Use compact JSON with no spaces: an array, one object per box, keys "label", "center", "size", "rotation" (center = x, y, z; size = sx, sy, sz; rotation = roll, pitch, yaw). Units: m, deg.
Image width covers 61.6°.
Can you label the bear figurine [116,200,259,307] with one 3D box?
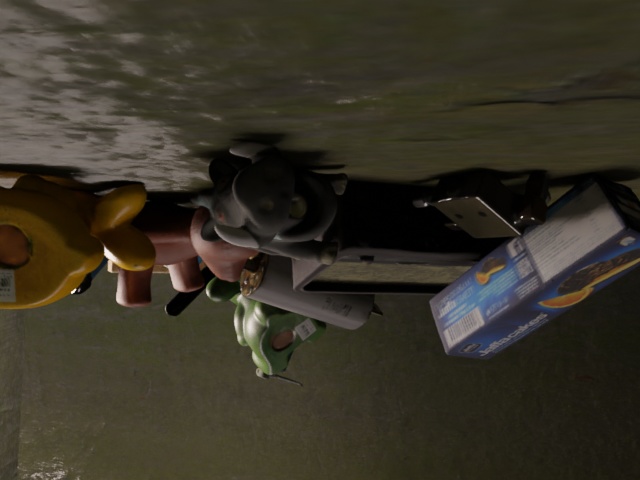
[{"label":"bear figurine","center":[-0.129,0.012,0.592],"size":[0.196,0.131,0.120],"rotation":[6,-167,34]}]

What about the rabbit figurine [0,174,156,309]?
[{"label":"rabbit figurine","center":[-0.243,-0.015,0.510],"size":[0.162,0.121,0.173],"rotation":[-8,-169,-4]}]

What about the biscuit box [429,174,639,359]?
[{"label":"biscuit box","center":[0.187,0.034,0.472],"size":[0.063,0.059,0.202],"rotation":[13,137,-30]}]

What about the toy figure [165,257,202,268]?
[{"label":"toy figure","center":[-0.197,0.000,0.787],"size":[0.082,0.089,0.180],"rotation":[37,160,-6]}]

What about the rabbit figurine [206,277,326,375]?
[{"label":"rabbit figurine","center":[-0.101,0.093,0.800],"size":[0.170,0.121,0.159],"rotation":[42,175,42]}]

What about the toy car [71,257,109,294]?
[{"label":"toy car","center":[-0.312,0.002,0.642],"size":[0.102,0.109,0.162],"rotation":[44,156,-27]}]

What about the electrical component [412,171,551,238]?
[{"label":"electrical component","center":[0.136,-0.032,0.443],"size":[0.078,0.045,0.102],"rotation":[33,161,-20]}]

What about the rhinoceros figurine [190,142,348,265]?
[{"label":"rhinoceros figurine","center":[-0.039,-0.026,0.402],"size":[0.112,0.073,0.190],"rotation":[13,176,-12]}]

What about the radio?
[{"label":"radio","center":[0.095,0.005,0.543],"size":[0.229,0.073,0.131],"rotation":[2,159,-20]}]

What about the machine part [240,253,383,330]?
[{"label":"machine part","center":[-0.015,0.063,0.715],"size":[0.243,0.079,0.079],"rotation":[23,167,-26]}]

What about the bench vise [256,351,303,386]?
[{"label":"bench vise","center":[-0.047,0.131,0.949],"size":[0.129,0.240,0.223],"rotation":[10,159,25]}]
